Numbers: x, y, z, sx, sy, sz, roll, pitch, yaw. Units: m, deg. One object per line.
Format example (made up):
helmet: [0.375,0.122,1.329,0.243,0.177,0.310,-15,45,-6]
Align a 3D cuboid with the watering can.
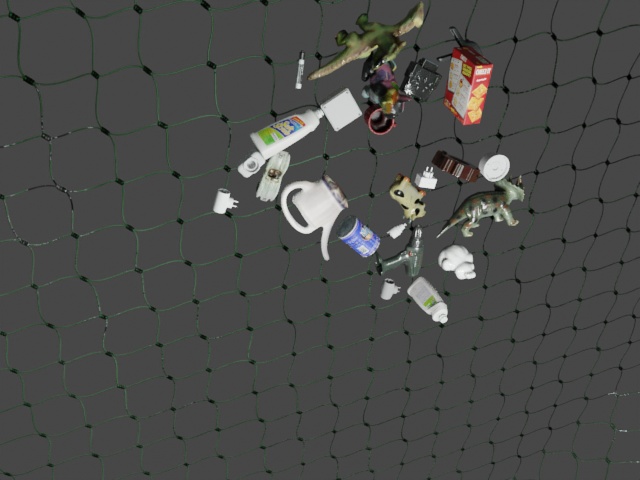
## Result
watering can: [0.006,-0.095,1.895,0.224,0.106,0.342,-35,119,4]

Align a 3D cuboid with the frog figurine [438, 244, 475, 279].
frog figurine: [0.563,0.092,2.107,0.137,0.162,0.120,-6,117,-12]

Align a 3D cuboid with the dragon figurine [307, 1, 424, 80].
dragon figurine: [0.153,-0.597,1.606,0.409,0.247,0.120,-39,125,5]
